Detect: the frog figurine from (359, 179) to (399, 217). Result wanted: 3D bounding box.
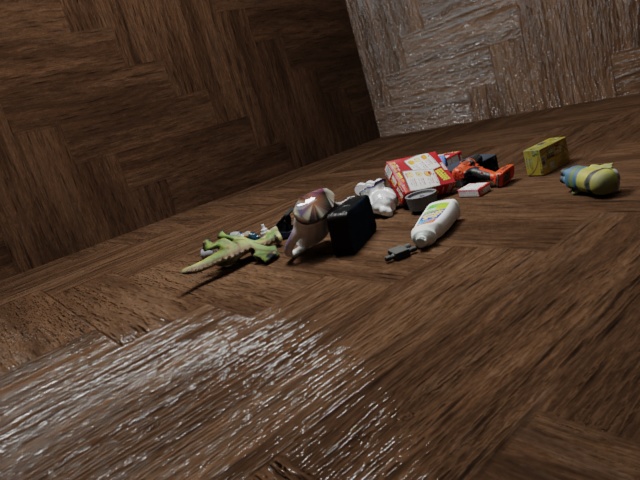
[{"bbox_3d":[0.229,-0.130,1.883,0.138,0.119,0.163,-13,47,-22],"label":"frog figurine"}]

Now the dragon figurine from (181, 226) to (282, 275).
[{"bbox_3d":[-0.256,0.040,1.734,0.242,0.120,0.417,-1,20,22],"label":"dragon figurine"}]

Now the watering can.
[{"bbox_3d":[0.005,-0.084,1.662,0.105,0.219,0.353,35,59,17],"label":"watering can"}]
